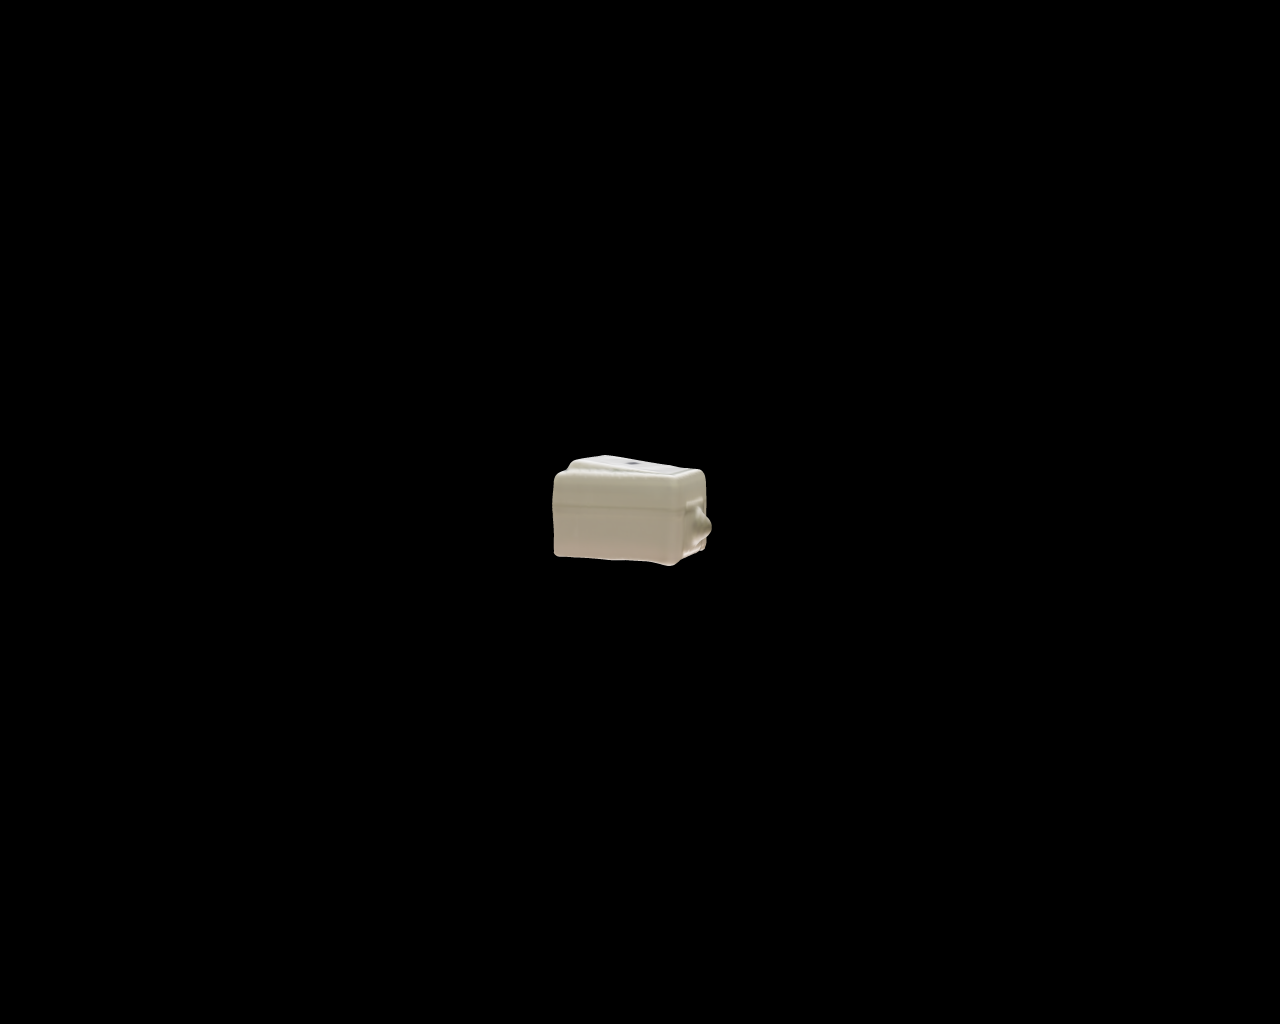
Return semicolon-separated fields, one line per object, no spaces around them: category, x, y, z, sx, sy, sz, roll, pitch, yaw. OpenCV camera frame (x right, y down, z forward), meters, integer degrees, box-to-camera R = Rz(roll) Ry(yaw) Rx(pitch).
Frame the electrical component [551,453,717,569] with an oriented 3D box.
electrical component;0.001;-0.003;0.650;0.096;0.061;0.062;3;8;22
